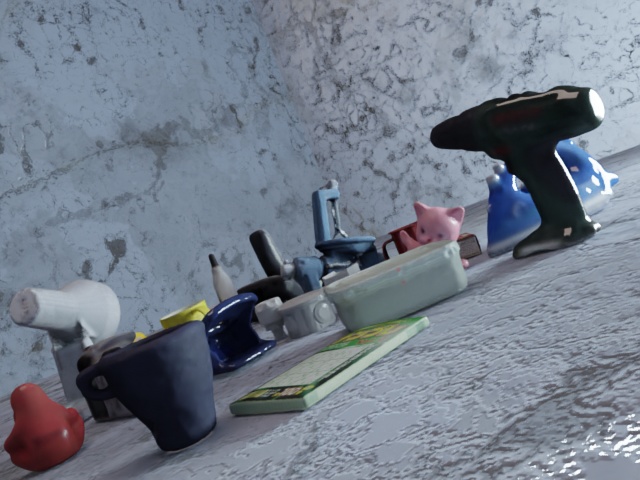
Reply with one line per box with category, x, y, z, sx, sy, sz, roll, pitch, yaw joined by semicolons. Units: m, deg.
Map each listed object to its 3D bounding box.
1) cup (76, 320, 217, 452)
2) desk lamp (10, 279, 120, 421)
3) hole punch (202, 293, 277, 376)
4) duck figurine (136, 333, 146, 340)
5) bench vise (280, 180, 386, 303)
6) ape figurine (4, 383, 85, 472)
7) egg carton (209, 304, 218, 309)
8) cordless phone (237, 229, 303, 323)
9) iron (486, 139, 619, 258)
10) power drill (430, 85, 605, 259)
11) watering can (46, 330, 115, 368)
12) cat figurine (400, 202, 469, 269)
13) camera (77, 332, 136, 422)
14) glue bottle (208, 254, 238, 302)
cup;-0.139;0.131;0.481;0.117;0.095;0.092;-22;0;1
desk lamp;-0.397;0.169;0.914;0.118;0.213;0.203;-22;0;7
hole punch;-0.133;0.130;0.771;0.101;0.091;0.109;-22;0;33
duck figurine;-0.325;0.210;1.020;0.104;0.086;0.077;-22;0;6
bench vise;0.017;0.001;1.099;0.208;0.220;0.121;-22;0;-42
ape figurine;-0.301;0.197;0.616;0.078;0.092;0.076;-22;0;-25
egg carton;-0.253;0.189;1.249;0.107;0.069;0.150;-22;0;-3
cordless phone;-0.125;0.076;1.242;0.147;0.185;0.094;-21;0;32
iron;0.333;-0.082;0.889;0.259;0.141;0.118;-22;0;-26
power drill;0.259;-0.089;0.733;0.076;0.208;0.229;-22;0;-40
watering can;-0.432;0.194;1.052;0.172;0.194;0.101;-22;0;14
cat figurine;0.163;-0.002;0.842;0.067;0.118;0.127;-22;0;-30
camera;-0.241;0.168;0.775;0.142;0.101;0.137;-22;0;43
glue bottle;-0.190;0.109;1.162;0.037;0.173;0.078;-22;0;-21
